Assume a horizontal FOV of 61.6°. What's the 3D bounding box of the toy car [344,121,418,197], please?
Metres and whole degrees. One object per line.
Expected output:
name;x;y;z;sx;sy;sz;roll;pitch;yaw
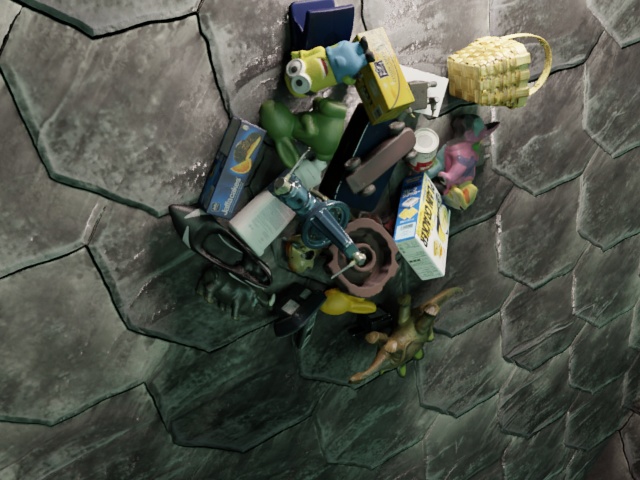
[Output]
toy car;0.132;-0.177;1.181;0.202;0.053;0.089;-41;121;-14

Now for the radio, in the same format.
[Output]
radio;0.106;-0.185;1.242;0.131;0.073;0.229;19;101;-35

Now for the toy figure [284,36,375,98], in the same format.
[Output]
toy figure;0.017;-0.336;1.061;0.180;0.082;0.089;-20;162;7

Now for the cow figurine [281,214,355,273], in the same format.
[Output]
cow figurine;-0.003;-0.004;1.249;0.195;0.086;0.127;-50;124;-7

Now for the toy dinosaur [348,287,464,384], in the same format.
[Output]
toy dinosaur;0.244;0.234;1.415;0.471;0.105;0.198;-36;143;-25

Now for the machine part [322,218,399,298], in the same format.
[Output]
machine part;0.091;0.040;1.214;0.179;0.056;0.179;1;88;-21

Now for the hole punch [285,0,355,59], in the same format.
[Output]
hole punch;0.006;-0.417;1.075;0.142;0.092;0.115;-21;124;-25

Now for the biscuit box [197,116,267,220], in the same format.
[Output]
biscuit box;-0.181;-0.145;1.098;0.063;0.059;0.202;17;102;-35

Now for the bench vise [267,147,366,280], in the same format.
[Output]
bench vise;0.003;-0.041;1.076;0.129;0.241;0.223;-39;146;-5

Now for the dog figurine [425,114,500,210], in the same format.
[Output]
dog figurine;0.372;-0.209;1.365;0.219;0.109;0.191;-49;121;-6

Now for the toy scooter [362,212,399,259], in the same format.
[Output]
toy scooter;0.162;-0.018;1.335;0.184;0.075;0.135;-31;98;-42

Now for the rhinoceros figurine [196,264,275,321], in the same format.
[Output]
rhinoceros figurine;-0.185;0.117;1.208;0.190;0.073;0.112;33;82;-34

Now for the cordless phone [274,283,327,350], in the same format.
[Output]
cordless phone;-0.055;0.212;1.299;0.146;0.089;0.184;-44;150;-49

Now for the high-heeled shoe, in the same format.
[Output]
high-heeled shoe;-0.202;0.019;1.104;0.248;0.145;0.086;38;88;-38

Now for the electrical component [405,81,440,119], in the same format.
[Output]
electrical component;0.219;-0.311;1.190;0.102;0.045;0.078;-7;116;-28

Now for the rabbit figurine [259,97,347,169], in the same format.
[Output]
rabbit figurine;-0.048;-0.234;1.126;0.170;0.121;0.159;9;114;-14

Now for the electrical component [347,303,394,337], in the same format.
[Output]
electrical component;0.129;0.216;1.429;0.119;0.075;0.047;-10;117;-24

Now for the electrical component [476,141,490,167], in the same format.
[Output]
electrical component;0.415;-0.228;1.434;0.094;0.021;0.063;-21;120;-20

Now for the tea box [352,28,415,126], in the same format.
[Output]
tea box;0.120;-0.339;1.123;0.068;0.098;0.169;-21;89;-20

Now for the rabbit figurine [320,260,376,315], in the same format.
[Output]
rabbit figurine;0.073;0.122;1.350;0.173;0.122;0.162;-44;136;10
